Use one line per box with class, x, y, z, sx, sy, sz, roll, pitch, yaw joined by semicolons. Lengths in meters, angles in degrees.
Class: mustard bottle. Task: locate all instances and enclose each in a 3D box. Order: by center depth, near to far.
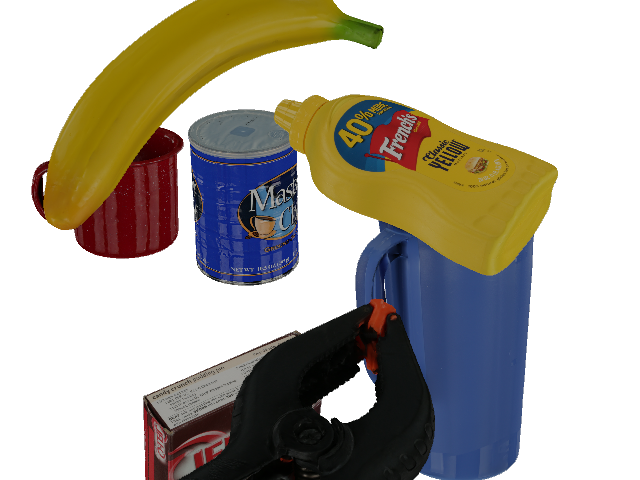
mustard bottle;0.052;-0.050;0.706;0.192;0.058;0.096;26;48;22

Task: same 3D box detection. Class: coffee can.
coffee can;-0.072;-0.042;1.028;0.103;0.140;0.103;0;29;0

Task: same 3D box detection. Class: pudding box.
pudding box;-0.053;0.115;0.659;0.113;0.090;0.039;-23;49;-30

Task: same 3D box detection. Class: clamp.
clamp;0.003;0.090;0.395;0.120;0.039;0.171;27;50;19

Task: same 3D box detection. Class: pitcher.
pitcher;0.111;0.084;0.927;0.149;0.243;0.145;-1;18;7

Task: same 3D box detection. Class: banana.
banana;-0.063;-0.080;0.521;0.197;0.070;0.037;-35;-30;-20

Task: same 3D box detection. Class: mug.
mug;-0.164;-0.037;0.829;0.117;0.081;0.093;-4;25;-12
